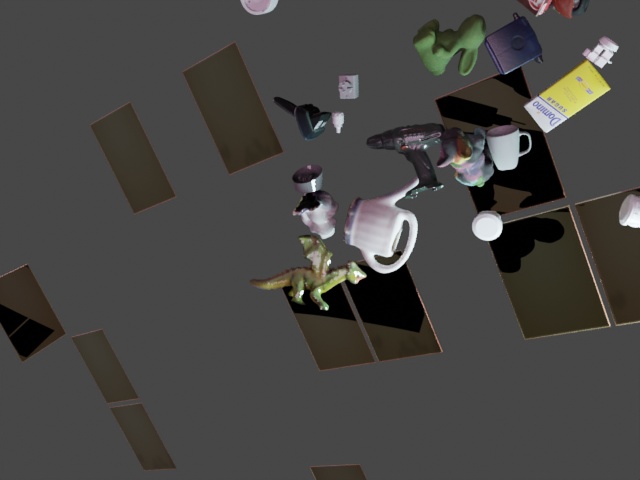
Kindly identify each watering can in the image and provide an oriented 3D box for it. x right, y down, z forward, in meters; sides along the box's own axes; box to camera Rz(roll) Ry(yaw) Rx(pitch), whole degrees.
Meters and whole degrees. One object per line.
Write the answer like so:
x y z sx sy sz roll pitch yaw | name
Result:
0.193 -0.075 1.566 0.225 0.104 0.344 17 102 18 | watering can

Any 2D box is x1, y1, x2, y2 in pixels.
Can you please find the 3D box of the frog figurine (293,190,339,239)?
0.005 -0.084 1.659 0.136 0.126 0.157 -30 133 23 | frog figurine

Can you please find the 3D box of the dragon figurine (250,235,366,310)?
-0.046 0.098 1.756 0.411 0.122 0.241 14 98 17 | dragon figurine
